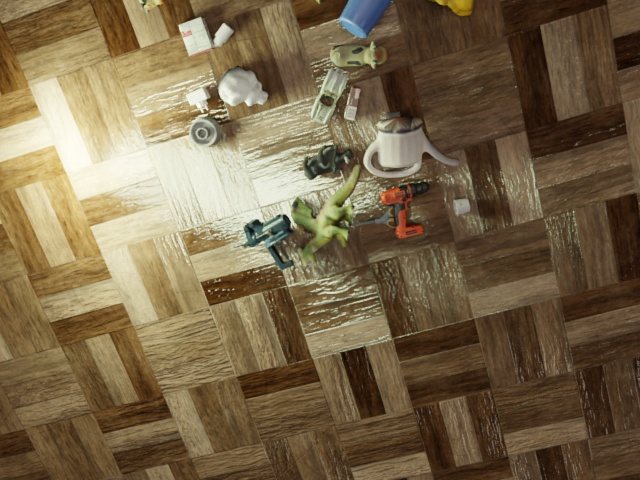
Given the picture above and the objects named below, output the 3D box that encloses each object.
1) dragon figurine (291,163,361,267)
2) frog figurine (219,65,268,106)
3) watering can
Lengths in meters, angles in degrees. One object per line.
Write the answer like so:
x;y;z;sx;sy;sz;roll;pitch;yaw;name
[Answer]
0.006;-0.096;1.899;0.243;0.123;0.408;11;97;8;dragon figurine
-0.265;-0.516;1.779;0.160;0.122;0.138;38;86;4;frog figurine
0.323;-0.328;1.805;0.348;0.106;0.219;-8;123;-4;watering can
